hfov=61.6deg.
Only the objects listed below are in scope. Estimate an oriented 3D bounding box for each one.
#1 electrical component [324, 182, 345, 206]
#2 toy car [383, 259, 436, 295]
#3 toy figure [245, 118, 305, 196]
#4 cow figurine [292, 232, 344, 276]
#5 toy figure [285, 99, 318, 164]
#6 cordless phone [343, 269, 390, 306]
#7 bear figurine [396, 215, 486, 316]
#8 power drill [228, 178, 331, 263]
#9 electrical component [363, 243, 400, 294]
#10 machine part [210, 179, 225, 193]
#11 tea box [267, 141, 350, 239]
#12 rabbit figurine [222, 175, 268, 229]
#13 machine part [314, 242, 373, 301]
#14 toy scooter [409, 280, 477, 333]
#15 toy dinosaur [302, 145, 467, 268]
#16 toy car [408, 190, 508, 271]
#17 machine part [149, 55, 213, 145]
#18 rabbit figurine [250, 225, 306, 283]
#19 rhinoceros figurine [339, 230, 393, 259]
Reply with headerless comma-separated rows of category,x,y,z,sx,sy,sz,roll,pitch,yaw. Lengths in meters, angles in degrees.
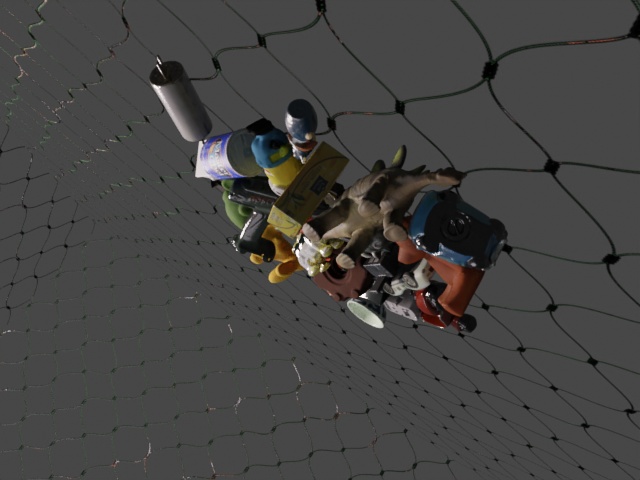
electrical component,0.020,-0.095,1.137,0.102,0.045,0.078,26,156,26
toy car,0.198,0.078,1.189,0.056,0.073,0.202,39,160,-5
toy figure,-0.082,-0.165,1.099,0.082,0.089,0.179,-101,-11,-51
cow figurine,-0.001,-0.005,1.208,0.098,0.068,0.167,43,128,20
toy figure,-0.032,-0.196,0.985,0.058,0.064,0.154,-5,160,0
cordless phone,0.105,0.062,1.327,0.147,0.089,0.184,10,136,51
bear figurine,0.208,0.040,1.020,0.196,0.132,0.120,28,-177,4
power drill,-0.111,-0.043,1.256,0.232,0.086,0.207,18,135,-9
electrical component,0.135,0.057,1.182,0.047,0.119,0.075,42,161,-17
machine part,-0.244,-0.129,1.498,0.139,0.039,0.084,36,165,-3
tea box,-0.023,-0.094,1.031,0.068,0.169,0.098,36,158,0
rabbit figurine,-0.159,-0.115,1.333,0.159,0.121,0.170,47,140,-11
machine part,0.050,0.059,1.276,0.180,0.056,0.179,17,120,32
toy scooter,0.267,0.153,1.247,0.183,0.075,0.135,42,160,-28
toy dinosaur,0.074,-0.050,0.918,0.105,0.198,0.471,51,147,-13
toy car,0.231,-0.016,0.921,0.162,0.109,0.103,24,-178,1
machine part,-0.297,-0.296,1.161,0.079,0.079,0.243,26,158,27
rabbit figurine,-0.097,0.036,1.499,0.173,0.162,0.122,22,150,-13
rhinoceros figurine,0.104,-0.010,1.119,0.112,0.073,0.190,27,172,-4
